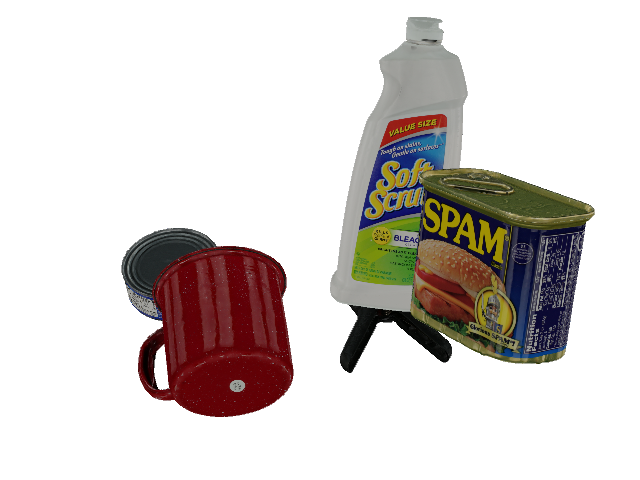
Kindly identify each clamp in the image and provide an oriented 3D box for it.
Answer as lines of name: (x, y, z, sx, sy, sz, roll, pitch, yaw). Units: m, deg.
clamp: (0.081, 0.077, 1.187, 0.120, 0.171, 0.039, 5, -43, -4)

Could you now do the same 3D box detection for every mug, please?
mug: (-0.073, 0.069, 0.714, 0.117, 0.081, 0.093, -25, -40, 16)

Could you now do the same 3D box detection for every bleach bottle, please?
bleach bottle: (0.069, -0.066, 0.926, 0.102, 0.251, 0.068, 6, 18, 5)

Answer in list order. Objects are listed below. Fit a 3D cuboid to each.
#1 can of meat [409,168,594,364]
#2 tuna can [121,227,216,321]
can of meat: (0.096, 0.012, 0.591, 0.057, 0.084, 0.102, -7, 20, -32)
tuna can: (-0.129, 0.030, 0.936, 0.086, 0.034, 0.086, -2, 43, 2)
